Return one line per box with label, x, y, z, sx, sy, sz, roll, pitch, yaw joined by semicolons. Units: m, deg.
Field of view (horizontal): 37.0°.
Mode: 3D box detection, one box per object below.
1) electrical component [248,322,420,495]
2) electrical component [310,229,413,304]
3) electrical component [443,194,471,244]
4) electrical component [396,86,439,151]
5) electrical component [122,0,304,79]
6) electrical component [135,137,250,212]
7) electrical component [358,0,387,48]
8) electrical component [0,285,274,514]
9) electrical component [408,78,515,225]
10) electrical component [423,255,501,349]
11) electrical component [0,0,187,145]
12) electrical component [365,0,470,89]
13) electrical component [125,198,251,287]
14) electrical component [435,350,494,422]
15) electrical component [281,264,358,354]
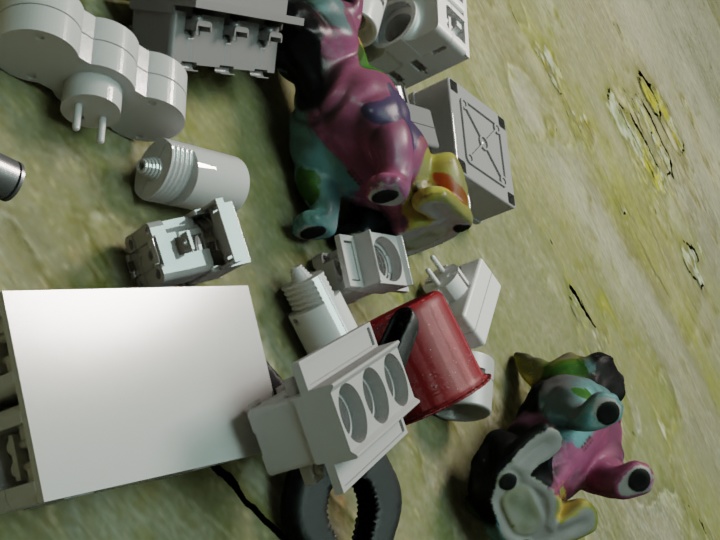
electrical component;-0.015;0.085;0.668;0.121;0.063;0.078;-23;94;-68
electrical component;0.000;0.000;0.845;0.081;0.064;0.042;8;65;-54
electrical component;0.063;-0.060;0.974;0.078;0.057;0.058;48;38;-29
electrical component;0.028;-0.142;0.978;0.066;0.047;0.076;4;70;-55
electrical component;-0.109;-0.175;0.776;0.121;0.079;0.063;-9;110;-57
electrical component;-0.118;-0.063;0.727;0.081;0.043;0.043;9;65;-53
electrical component;-0.005;-0.234;0.975;0.055;0.055;0.047;40;47;-38
electrical component;-0.135;0.069;0.615;0.186;0.060;0.105;0;73;-55
electrical component;0.099;-0.115;1.057;0.109;0.056;0.108;26;52;-47
electrical component;0.082;0.020;0.967;0.075;0.047;0.083;53;36;-24
electrical component;-0.167;-0.114;0.675;0.138;0.052;0.073;29;50;-45
electrical component;0.048;-0.259;1.032;0.062;0.089;0.150;32;48;-43
electrical component;-0.112;-0.013;0.687;0.064;0.081;0.042;-14;84;-34
electrical component;0.088;0.101;0.928;0.055;0.055;0.047;32;52;-43
electrical component;-0.030;0.034;0.801;0.081;0.043;0.043;64;33;-9
